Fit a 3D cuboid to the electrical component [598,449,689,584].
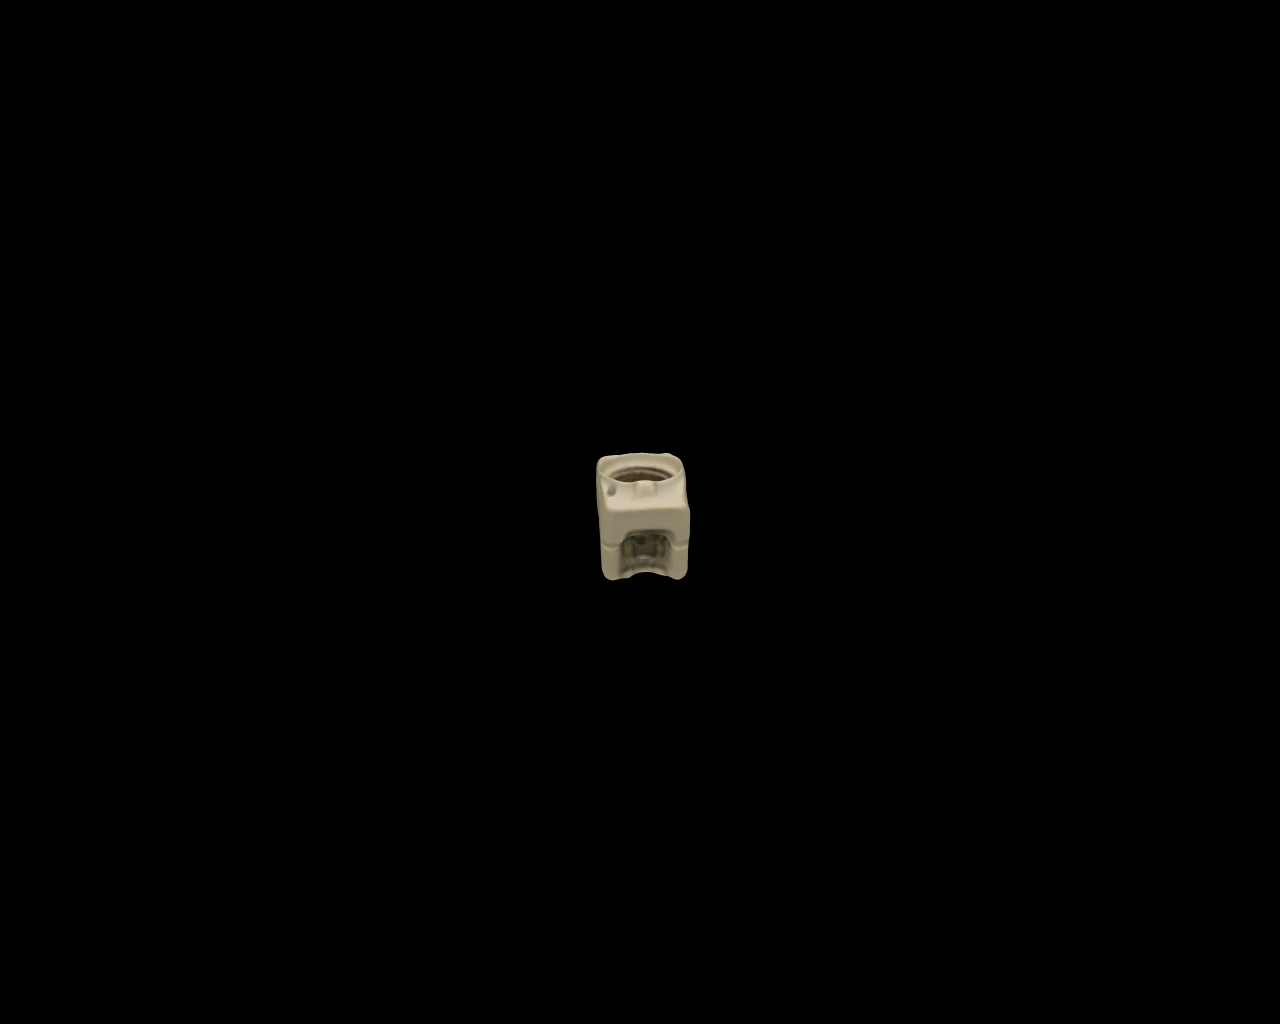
[{"bbox_3d":[0.001,-0.003,0.650,0.050,0.055,0.090,-1,24,-3],"label":"electrical component"}]
